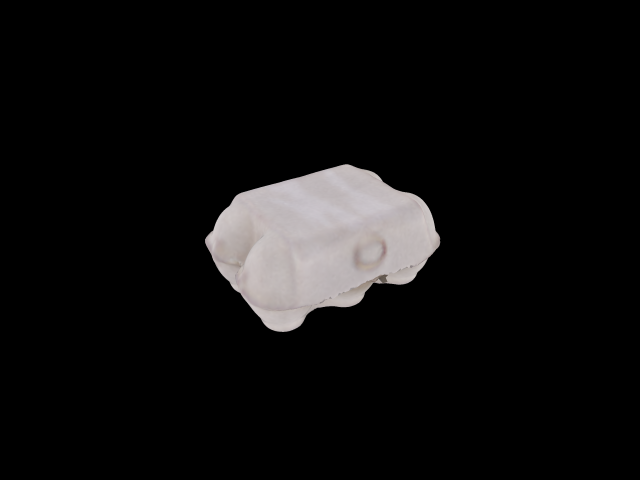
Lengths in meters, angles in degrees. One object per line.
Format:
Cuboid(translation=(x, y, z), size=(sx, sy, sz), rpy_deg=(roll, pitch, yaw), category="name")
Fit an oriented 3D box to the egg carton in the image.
Cuboid(translation=(0.004, 0.001, 0.400), size=(0.151, 0.069, 0.107), rpy_deg=(-19, 36, -29), category="egg carton")
